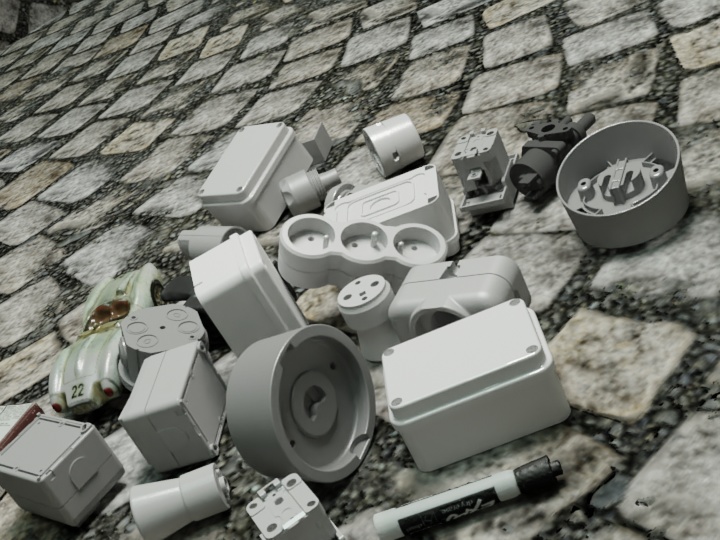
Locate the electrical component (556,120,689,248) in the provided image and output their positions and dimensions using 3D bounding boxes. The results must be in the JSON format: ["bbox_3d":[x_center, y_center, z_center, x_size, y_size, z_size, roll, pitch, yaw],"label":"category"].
[{"bbox_3d":[0.207,-0.065,0.847,0.099,0.064,0.099,-21,28,12],"label":"electrical component"}]

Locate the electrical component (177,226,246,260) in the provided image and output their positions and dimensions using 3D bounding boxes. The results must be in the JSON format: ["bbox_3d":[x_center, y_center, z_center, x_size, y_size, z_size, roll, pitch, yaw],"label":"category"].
[{"bbox_3d":[-0.153,-0.024,1.107,0.081,0.043,0.043,3,40,43],"label":"electrical component"}]

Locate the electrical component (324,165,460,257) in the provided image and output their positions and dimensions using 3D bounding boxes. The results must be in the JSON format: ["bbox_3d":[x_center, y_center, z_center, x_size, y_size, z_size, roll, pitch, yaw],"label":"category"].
[{"bbox_3d":[0.029,-0.037,0.960,0.113,0.057,0.078,-20,29,13],"label":"electrical component"}]

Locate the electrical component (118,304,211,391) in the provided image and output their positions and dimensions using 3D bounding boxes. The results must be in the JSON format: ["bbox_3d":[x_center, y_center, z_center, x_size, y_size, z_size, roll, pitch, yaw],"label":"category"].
[{"bbox_3d":[-0.169,0.070,0.931,0.080,0.051,0.080,2,32,-1],"label":"electrical component"}]

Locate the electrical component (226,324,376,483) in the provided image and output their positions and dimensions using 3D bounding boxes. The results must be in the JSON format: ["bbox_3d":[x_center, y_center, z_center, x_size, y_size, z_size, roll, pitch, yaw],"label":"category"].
[{"bbox_3d":[-0.046,0.095,0.751,0.060,0.108,0.108,-11,31,39],"label":"electrical component"}]

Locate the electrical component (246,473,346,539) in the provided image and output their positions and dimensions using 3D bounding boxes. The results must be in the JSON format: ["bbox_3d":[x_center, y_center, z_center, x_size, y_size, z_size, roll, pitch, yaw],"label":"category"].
[{"bbox_3d":[-0.036,0.165,0.665,0.042,0.063,0.081,-35,29,-13],"label":"electrical component"}]

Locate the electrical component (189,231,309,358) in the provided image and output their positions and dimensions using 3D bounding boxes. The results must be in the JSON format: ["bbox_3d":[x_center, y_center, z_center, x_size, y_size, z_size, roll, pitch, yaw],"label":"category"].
[{"bbox_3d":[-0.084,0.033,0.877,0.057,0.113,0.078,-30,28,1],"label":"electrical component"}]

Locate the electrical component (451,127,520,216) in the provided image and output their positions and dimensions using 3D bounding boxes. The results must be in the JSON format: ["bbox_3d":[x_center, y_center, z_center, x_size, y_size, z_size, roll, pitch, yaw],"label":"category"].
[{"bbox_3d":[0.114,-0.090,0.971,0.042,0.063,0.081,-11,31,26],"label":"electrical component"}]

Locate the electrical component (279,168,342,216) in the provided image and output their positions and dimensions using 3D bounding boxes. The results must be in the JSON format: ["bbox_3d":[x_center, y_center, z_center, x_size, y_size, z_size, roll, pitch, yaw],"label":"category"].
[{"bbox_3d":[-0.050,-0.086,1.125,0.062,0.043,0.043,-25,28,0],"label":"electrical component"}]

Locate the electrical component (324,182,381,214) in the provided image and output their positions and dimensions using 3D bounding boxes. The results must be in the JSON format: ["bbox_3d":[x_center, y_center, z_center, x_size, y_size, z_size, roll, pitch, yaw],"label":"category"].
[{"bbox_3d":[-0.001,-0.059,1.035,0.055,0.048,0.066,8,43,36],"label":"electrical component"}]

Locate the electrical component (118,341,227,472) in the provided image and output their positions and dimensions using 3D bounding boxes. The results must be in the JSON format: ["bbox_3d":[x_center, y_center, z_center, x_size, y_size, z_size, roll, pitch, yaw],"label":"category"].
[{"bbox_3d":[-0.146,0.106,0.861,0.061,0.061,0.096,-19,29,15],"label":"electrical component"}]

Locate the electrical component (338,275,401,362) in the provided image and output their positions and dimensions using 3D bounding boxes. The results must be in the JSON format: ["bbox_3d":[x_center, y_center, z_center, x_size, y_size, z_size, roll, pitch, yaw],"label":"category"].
[{"bbox_3d":[0.012,0.038,0.849,0.045,0.055,0.045,-20,28,12],"label":"electrical component"}]

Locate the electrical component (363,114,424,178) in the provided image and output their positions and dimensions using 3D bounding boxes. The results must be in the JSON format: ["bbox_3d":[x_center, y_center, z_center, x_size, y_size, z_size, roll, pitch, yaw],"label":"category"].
[{"bbox_3d":[0.035,-0.131,1.118,0.047,0.055,0.055,-25,28,-5],"label":"electrical component"}]

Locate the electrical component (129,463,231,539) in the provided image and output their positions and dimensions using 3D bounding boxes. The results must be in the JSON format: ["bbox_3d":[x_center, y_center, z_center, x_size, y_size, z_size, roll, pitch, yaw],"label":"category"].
[{"bbox_3d":[-0.126,0.164,0.768,0.065,0.044,0.044,-21,28,1],"label":"electrical component"}]

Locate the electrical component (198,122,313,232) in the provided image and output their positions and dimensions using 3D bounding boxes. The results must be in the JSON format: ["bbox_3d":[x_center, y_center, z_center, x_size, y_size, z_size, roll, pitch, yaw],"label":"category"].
[{"bbox_3d":[-0.113,-0.101,1.165,0.078,0.057,0.113,0,51,40],"label":"electrical component"}]

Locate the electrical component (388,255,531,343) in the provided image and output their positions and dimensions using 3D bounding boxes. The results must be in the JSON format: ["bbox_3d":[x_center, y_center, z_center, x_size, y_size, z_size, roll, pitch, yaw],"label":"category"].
[{"bbox_3d":[0.073,0.031,0.809,0.095,0.053,0.059,-7,33,32],"label":"electrical component"}]

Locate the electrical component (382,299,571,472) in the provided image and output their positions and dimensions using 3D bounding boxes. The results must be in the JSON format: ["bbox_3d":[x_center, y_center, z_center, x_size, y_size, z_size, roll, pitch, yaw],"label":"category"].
[{"bbox_3d":[0.076,0.076,0.727,0.113,0.057,0.078,-22,28,8],"label":"electrical component"}]

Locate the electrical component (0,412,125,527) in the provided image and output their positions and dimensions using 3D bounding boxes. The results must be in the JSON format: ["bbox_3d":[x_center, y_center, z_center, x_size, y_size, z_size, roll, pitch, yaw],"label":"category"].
[{"bbox_3d":[-0.243,0.159,0.854,0.096,0.061,0.061,2,39,43],"label":"electrical component"}]

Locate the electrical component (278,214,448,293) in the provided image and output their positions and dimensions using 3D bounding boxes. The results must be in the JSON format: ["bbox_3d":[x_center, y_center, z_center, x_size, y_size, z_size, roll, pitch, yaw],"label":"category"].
[{"bbox_3d":[0.000,0.000,0.905,0.138,0.073,0.052,5,46,-3],"label":"electrical component"}]
